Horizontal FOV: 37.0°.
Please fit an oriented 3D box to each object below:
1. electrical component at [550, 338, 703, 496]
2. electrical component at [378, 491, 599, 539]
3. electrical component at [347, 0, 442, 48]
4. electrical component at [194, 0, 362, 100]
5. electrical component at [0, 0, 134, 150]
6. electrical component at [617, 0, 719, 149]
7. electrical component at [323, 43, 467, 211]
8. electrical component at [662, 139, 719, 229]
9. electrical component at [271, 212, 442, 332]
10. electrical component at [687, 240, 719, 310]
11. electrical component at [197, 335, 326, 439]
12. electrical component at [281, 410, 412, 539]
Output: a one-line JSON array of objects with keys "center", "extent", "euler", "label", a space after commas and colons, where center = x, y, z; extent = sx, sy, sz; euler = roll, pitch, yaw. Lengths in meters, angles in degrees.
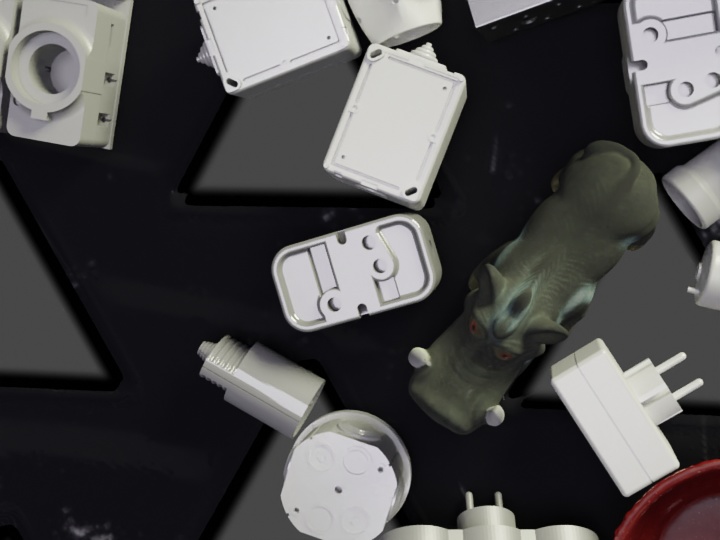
[{"center": [0.169, 0.078, 0.651], "extent": [0.076, 0.047, 0.083], "euler": [-33, 89, 10], "label": "electrical component"}, {"center": [0.080, 0.171, 0.669], "extent": [0.138, 0.052, 0.073], "euler": [0, 51, -1], "label": "electrical component"}, {"center": [0.029, -0.182, 0.642], "extent": [0.079, 0.043, 0.077], "euler": [-17, 93, 47], "label": "electrical component"}, {"center": [-0.054, -0.145, 0.661], "extent": [0.096, 0.061, 0.061], "euler": [-20, 92, 10], "label": "electrical component"}, {"center": [-0.205, -0.178, 0.683], "extent": [0.105, 0.060, 0.186], "euler": [11, 97, 8], "label": "electrical component"}, {"center": [0.183, -0.120, 0.625], "extent": [0.054, 0.059, 0.095], "euler": [-9, 94, 10], "label": "electrical component"}, {"center": [0.025, -0.091, 0.656], "extent": [0.062, 0.061, 0.096], "euler": [21, 90, 7], "label": "electrical component"}, {"center": [0.210, -0.053, 0.638], "extent": [0.046, 0.040, 0.040], "euler": [-38, 88, 5], "label": "electrical component"}, {"center": [0.000, 0.000, 0.666], "extent": [0.095, 0.059, 0.053], "euler": [-16, 92, 10], "label": "electrical component"}, {"center": [0.236, 0.009, 0.638], "extent": [0.078, 0.040, 0.040], "euler": [13, 97, 8], "label": "electrical component"}, {"center": [-0.068, 0.070, 0.691], "extent": [0.081, 0.043, 0.043], "euler": [29, 99, 5], "label": "electrical component"}, {"center": [-0.009, 0.133, 0.683], "extent": [0.080, 0.051, 0.080], "euler": [1, 95, 9], "label": "electrical component"}]
